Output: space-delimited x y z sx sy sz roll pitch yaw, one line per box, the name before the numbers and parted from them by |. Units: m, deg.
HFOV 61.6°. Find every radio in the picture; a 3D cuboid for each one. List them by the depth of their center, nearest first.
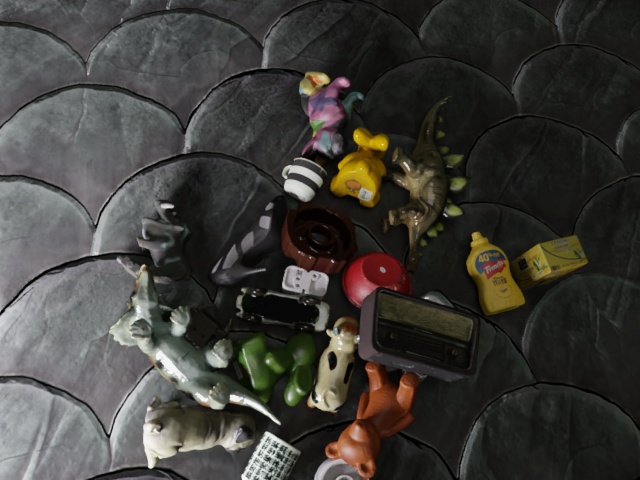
radio | 0.192 0.186 1.043 0.230 0.073 0.131 16 64 -10

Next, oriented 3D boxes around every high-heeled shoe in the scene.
high-heeled shoe | -0.158 0.001 1.206 0.145 0.086 0.249 -7 45 23

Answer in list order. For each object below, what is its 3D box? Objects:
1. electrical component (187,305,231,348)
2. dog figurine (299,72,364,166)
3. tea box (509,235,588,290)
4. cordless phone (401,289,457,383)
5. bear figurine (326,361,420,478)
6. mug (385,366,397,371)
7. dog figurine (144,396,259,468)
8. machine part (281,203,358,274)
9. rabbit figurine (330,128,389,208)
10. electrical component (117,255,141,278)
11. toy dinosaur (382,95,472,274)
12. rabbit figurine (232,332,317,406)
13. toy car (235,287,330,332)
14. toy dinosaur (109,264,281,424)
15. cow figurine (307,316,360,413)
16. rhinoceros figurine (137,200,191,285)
electrical component | -0.235 0.182 1.124 0.102 0.045 0.078 32 97 8
dog figurine | 0.002 -0.285 1.299 0.192 0.108 0.219 20 82 31
tea box | 0.499 0.055 1.198 0.098 0.169 0.068 -12 71 -13
cordless phone | 0.227 0.211 1.155 0.184 0.088 0.146 -38 78 -9
bear figurine | 0.100 0.343 1.041 0.120 0.131 0.196 19 37 36
mug | 0.136 0.216 1.134 0.110 0.081 0.107 11 96 37
dog figurine | -0.215 0.349 0.997 0.191 0.172 0.121 -2 80 -1
machine part | -0.002 -0.004 1.182 0.179 0.056 0.179 13 46 -14
rabbit figurine | 0.104 -0.190 1.268 0.122 0.162 0.173 18 50 13
electrical component | -0.396 0.059 1.138 0.094 0.063 0.021 37 69 9
toy dinosaur | 0.252 -0.149 1.286 0.199 0.105 0.471 9 77 -12
rabbit figurine | -0.073 0.247 1.082 0.170 0.121 0.159 -17 65 -29
toy car | -0.080 0.147 1.140 0.202 0.056 0.073 9 81 6
toy dinosaur | -0.257 0.232 1.038 0.405 0.192 0.131 47 61 2
cow figurine | 0.035 0.247 1.088 0.085 0.127 0.195 18 70 -3
rhinoceros figurine | -0.334 0.002 1.163 0.112 0.073 0.190 -16 72 -12
